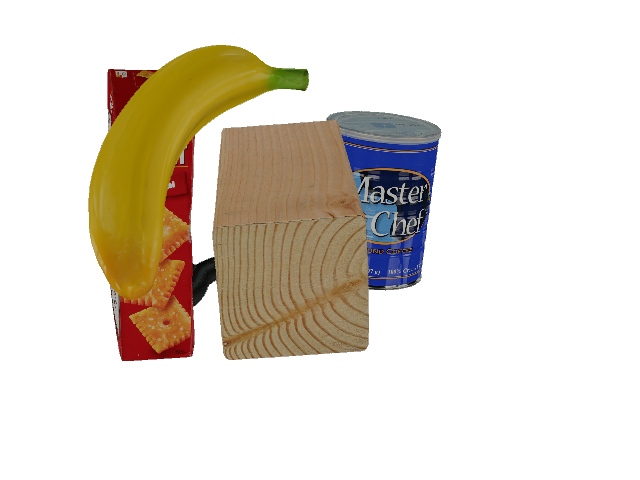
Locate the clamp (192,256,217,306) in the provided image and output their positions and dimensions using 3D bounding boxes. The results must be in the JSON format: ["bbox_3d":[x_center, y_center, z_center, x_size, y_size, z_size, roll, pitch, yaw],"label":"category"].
[{"bbox_3d":[-0.144,0.041,1.220,0.120,0.039,0.171,-2,32,26],"label":"clamp"}]

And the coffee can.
[{"bbox_3d":[0.050,-0.038,0.968,0.103,0.140,0.103,5,18,-2],"label":"coffee can"}]

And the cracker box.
[{"bbox_3d":[-0.150,-0.026,0.944,0.072,0.214,0.164,-2,26,-13],"label":"cracker box"}]

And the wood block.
[{"bbox_3d":[-0.022,-0.009,0.723,0.091,0.090,0.206,-4,22,-2],"label":"wood block"}]

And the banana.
[{"bbox_3d":[-0.073,-0.050,0.539,0.070,0.037,0.197,17,46,15],"label":"banana"}]
